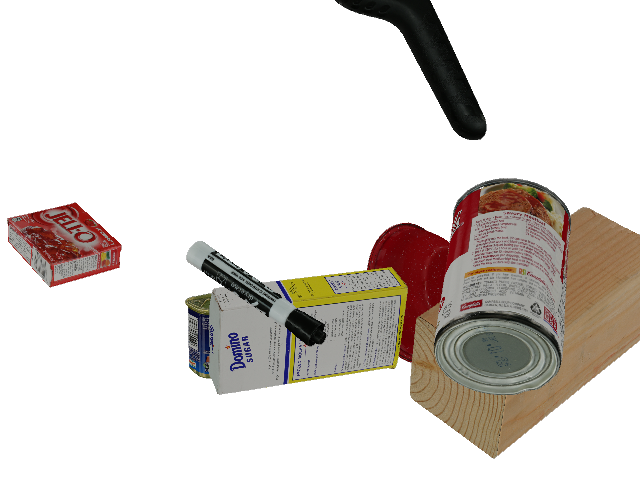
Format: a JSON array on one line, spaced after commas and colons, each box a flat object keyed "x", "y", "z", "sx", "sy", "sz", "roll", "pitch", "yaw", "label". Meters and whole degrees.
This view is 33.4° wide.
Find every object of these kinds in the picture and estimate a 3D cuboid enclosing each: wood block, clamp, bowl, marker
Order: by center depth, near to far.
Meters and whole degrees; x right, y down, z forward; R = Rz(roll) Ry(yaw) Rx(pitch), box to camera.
[{"x": -0.045, "y": 0.038, "z": 0.756, "sx": 0.121, "sy": 0.020, "sz": 0.020, "roll": 33, "pitch": 14, "yaw": 23, "label": "marker"}, {"x": 0.063, "y": -0.175, "z": 0.758, "sx": 0.210, "sy": 0.164, "sz": 0.036, "roll": 27, "pitch": -27, "yaw": -9, "label": "clamp"}, {"x": 0.175, "y": 0.066, "z": 0.847, "sx": 0.205, "sy": 0.090, "sz": 0.091, "roll": -29, "pitch": 46, "yaw": -32, "label": "wood block"}, {"x": 0.124, "y": 0.056, "z": 1.196, "sx": 0.055, "sy": 0.162, "sz": 0.161, "roll": -12, "pitch": -8, "yaw": 43, "label": "bowl"}]

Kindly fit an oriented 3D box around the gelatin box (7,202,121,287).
[{"x": -0.240, "y": 0.002, "z": 0.997, "sx": 0.073, "sy": 0.030, "sz": 0.089, "roll": -16, "pitch": 40, "yaw": -37, "label": "gelatin box"}]

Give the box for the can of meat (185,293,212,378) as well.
[{"x": -0.104, "y": 0.106, "z": 1.234, "sx": 0.101, "sy": 0.084, "sz": 0.058, "roll": -9, "pitch": 18, "yaw": -35, "label": "can of meat"}]

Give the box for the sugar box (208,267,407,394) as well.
[{"x": -0.013, "y": 0.081, "z": 0.971, "sx": 0.176, "sy": 0.093, "sz": 0.048, "roll": -4, "pitch": 29, "yaw": -17, "label": "sugar box"}]

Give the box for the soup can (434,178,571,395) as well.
[{"x": 0.101, "y": 0.025, "z": 0.585, "sx": 0.068, "sy": 0.102, "sz": 0.068, "roll": 8, "pitch": -42, "yaw": 8, "label": "soup can"}]
